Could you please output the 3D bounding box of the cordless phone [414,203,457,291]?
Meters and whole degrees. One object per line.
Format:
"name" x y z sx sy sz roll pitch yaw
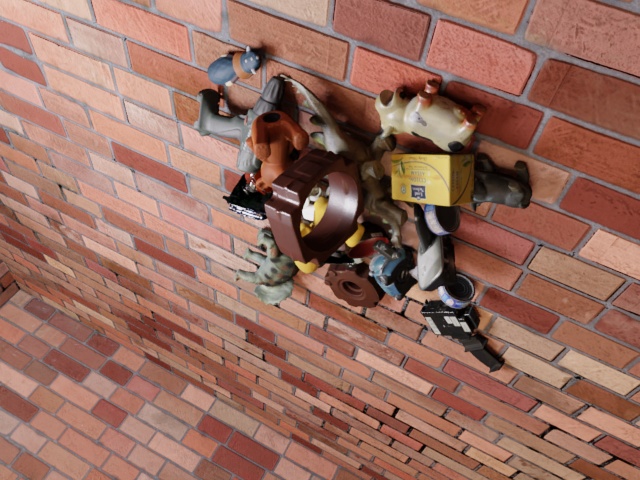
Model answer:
"cordless phone" 0.241 0.015 1.194 0.089 0.146 0.184 -9 143 21

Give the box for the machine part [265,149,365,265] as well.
"machine part" -0.008 -0.067 1.094 0.087 0.201 0.201 23 144 38

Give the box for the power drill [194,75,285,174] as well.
"power drill" -0.182 -0.282 1.224 0.207 0.086 0.231 22 114 19

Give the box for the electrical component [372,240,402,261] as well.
"electrical component" 0.159 0.026 1.276 0.063 0.021 0.094 36 171 -7

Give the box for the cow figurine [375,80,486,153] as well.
"cow figurine" 0.195 -0.228 1.015 0.195 0.085 0.127 27 138 7

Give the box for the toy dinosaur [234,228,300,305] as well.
"toy dinosaur" -0.123 0.064 1.591 0.192 0.131 0.404 25 140 -16

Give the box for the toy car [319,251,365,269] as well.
"toy car" 0.033 0.037 1.479 0.202 0.056 0.073 -1 139 40

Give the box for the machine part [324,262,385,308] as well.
"machine part" 0.100 0.124 1.529 0.180 0.056 0.179 20 143 16

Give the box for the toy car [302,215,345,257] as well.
"toy car" -0.013 -0.025 1.405 0.202 0.089 0.053 22 -175 16

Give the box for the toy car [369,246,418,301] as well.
"toy car" 0.183 0.077 1.381 0.103 0.109 0.161 32 165 43

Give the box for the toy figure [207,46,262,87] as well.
"toy figure" -0.178 -0.373 1.153 0.155 0.058 0.064 -2 130 37

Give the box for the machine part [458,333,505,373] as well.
"machine part" 0.453 0.312 1.490 0.139 0.039 0.084 44 138 -12

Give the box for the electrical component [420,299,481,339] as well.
"electrical component" 0.352 0.208 1.428 0.134 0.058 0.114 -5 132 41

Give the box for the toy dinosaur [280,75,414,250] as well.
"toy dinosaur" 0.072 -0.162 1.172 0.199 0.105 0.470 0 128 43

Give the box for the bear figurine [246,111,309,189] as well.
"bear figurine" -0.090 -0.170 1.150 0.195 0.120 0.132 87 163 -44

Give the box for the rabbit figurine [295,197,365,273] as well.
"rabbit figurine" -0.003 -0.004 1.253 0.162 0.173 0.122 33 -176 -39

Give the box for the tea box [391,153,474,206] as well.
"tea box" 0.217 -0.123 1.055 0.170 0.068 0.098 13 109 57

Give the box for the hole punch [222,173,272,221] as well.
"hole punch" -0.173 -0.103 1.429 0.142 0.116 0.092 21 151 18

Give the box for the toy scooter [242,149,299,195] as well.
"toy scooter" -0.136 -0.154 1.314 0.075 0.135 0.184 46 144 -20

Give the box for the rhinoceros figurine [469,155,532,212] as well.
"rhinoceros figurine" 0.323 -0.108 1.070 0.191 0.073 0.112 10 149 27
